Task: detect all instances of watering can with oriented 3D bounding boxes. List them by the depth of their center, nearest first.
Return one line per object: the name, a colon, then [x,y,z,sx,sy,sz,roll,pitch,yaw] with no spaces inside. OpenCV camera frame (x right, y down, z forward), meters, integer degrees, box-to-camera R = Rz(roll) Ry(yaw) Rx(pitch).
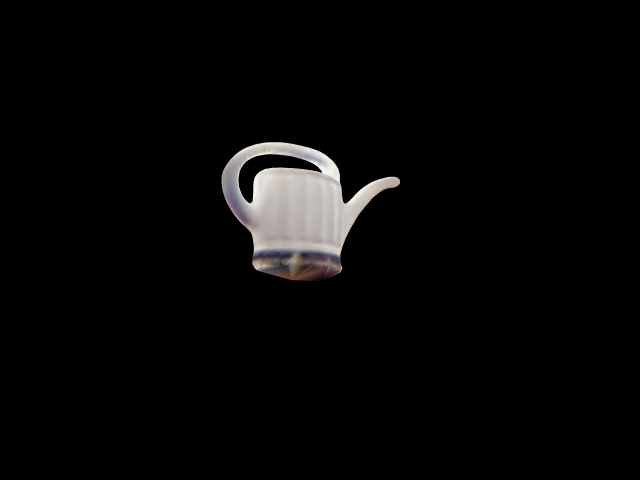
watering can: [0.003,-0.043,0.850,0.347,0.227,0.103,7,-15,-31]
